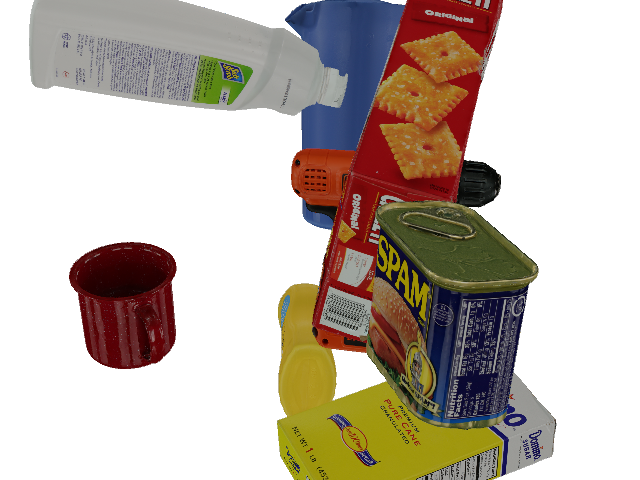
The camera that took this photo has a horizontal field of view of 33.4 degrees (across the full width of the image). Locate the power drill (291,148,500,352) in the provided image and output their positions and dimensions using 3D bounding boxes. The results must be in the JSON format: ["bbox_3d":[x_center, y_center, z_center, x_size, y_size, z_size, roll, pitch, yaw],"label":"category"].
[{"bbox_3d":[0.064,0.009,0.962,0.184,0.188,0.057,5,18,11],"label":"power drill"}]

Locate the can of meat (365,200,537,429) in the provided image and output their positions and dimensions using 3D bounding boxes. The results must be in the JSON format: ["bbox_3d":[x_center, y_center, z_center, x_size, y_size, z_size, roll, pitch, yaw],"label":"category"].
[{"bbox_3d":[0.063,0.036,0.549,0.057,0.084,0.102,-3,24,-18],"label":"can of meat"}]

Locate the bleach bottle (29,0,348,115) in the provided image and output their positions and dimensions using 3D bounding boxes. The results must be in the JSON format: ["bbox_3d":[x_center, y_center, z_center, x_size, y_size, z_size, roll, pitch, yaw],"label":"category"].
[{"bbox_3d":[-0.104,-0.145,0.867,0.250,0.068,0.103,12,-31,-7],"label":"bleach bottle"}]

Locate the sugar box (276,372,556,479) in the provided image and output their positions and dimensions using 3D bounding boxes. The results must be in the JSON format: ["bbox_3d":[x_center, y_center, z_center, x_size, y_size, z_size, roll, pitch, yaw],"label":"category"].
[{"bbox_3d":[0.068,0.140,0.758,0.176,0.048,0.093,-20,39,-17],"label":"sugar box"}]

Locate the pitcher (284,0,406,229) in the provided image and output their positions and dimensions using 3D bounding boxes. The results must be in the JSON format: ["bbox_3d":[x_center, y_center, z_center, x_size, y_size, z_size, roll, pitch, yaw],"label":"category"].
[{"bbox_3d":[0.050,-0.136,1.149,0.149,0.243,0.144,7,11,26],"label":"pitcher"}]

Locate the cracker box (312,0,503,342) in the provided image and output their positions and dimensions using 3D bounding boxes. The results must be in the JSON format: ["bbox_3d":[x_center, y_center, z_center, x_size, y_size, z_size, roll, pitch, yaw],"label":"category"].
[{"bbox_3d":[0.063,-0.057,0.736,0.072,0.213,0.164,17,-40,4],"label":"cracker box"}]

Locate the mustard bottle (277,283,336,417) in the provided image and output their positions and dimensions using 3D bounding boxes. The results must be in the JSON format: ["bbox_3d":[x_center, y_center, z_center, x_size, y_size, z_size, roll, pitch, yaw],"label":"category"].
[{"bbox_3d":[-0.017,0.101,1.135,0.058,0.096,0.191,0,27,-3],"label":"mustard bottle"}]

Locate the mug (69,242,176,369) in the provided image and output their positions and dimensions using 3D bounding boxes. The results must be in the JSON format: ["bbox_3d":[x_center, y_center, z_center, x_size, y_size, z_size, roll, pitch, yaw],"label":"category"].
[{"bbox_3d":[-0.165,0.065,0.941,0.093,0.081,0.117,-19,36,-28],"label":"mug"}]
